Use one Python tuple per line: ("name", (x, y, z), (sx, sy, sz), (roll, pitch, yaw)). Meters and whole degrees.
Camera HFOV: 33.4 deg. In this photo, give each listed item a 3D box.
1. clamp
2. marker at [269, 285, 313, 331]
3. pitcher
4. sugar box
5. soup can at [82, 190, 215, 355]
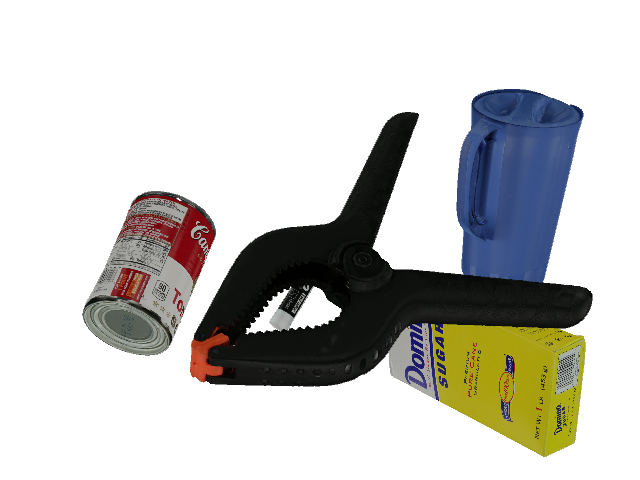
("clamp", (0.018, 0.012, 0.572), (0.209, 0.165, 0.036), (-20, -33, -22))
("marker", (-0.010, 0.033, 1.019), (0.020, 0.121, 0.020), (29, -17, 10))
("pitcher", (0.234, -0.056, 1.328), (0.149, 0.243, 0.145), (3, 27, 0))
("sugar box", (0.130, 0.096, 0.872), (0.048, 0.093, 0.176), (-14, 24, -40))
("soup can", (-0.124, 0.023, 0.777), (0.068, 0.102, 0.068), (12, -37, 9))
